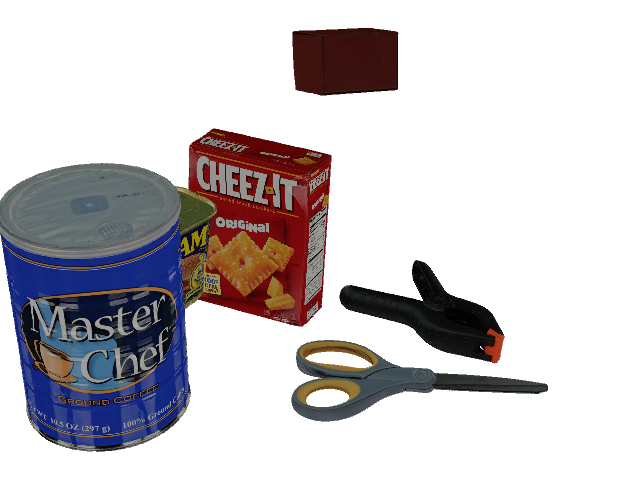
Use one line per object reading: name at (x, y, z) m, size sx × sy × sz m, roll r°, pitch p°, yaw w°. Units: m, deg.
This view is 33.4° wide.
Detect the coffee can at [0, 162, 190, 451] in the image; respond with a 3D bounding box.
coffee can at (-0.131, 0.039, 0.636) m, size 0.103 × 0.140 × 0.103 m, roll 1°, pitch 30°, yaw -1°

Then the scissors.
scissors at (0.065, 0.119, 0.829) m, size 0.202 × 0.016 × 0.096 m, roll 11°, pitch 37°, yaw 25°

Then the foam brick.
foam brick at (0.022, -0.154, 0.918) m, size 0.078 × 0.051 × 0.053 m, roll -8°, pitch 18°, yaw -28°

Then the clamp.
clamp at (0.118, 0.068, 1.064) m, size 0.172 × 0.039 × 0.120 m, roll 26°, pitch 39°, yaw 32°

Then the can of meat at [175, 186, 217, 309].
can of meat at (-0.131, 0.016, 0.839) m, size 0.057 × 0.084 × 0.101 m, roll 24°, pitch 32°, yaw 23°

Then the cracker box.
cracker box at (-0.079, -0.014, 1.312) m, size 0.164 × 0.214 × 0.072 m, roll 14°, pitch 30°, yaw 20°
